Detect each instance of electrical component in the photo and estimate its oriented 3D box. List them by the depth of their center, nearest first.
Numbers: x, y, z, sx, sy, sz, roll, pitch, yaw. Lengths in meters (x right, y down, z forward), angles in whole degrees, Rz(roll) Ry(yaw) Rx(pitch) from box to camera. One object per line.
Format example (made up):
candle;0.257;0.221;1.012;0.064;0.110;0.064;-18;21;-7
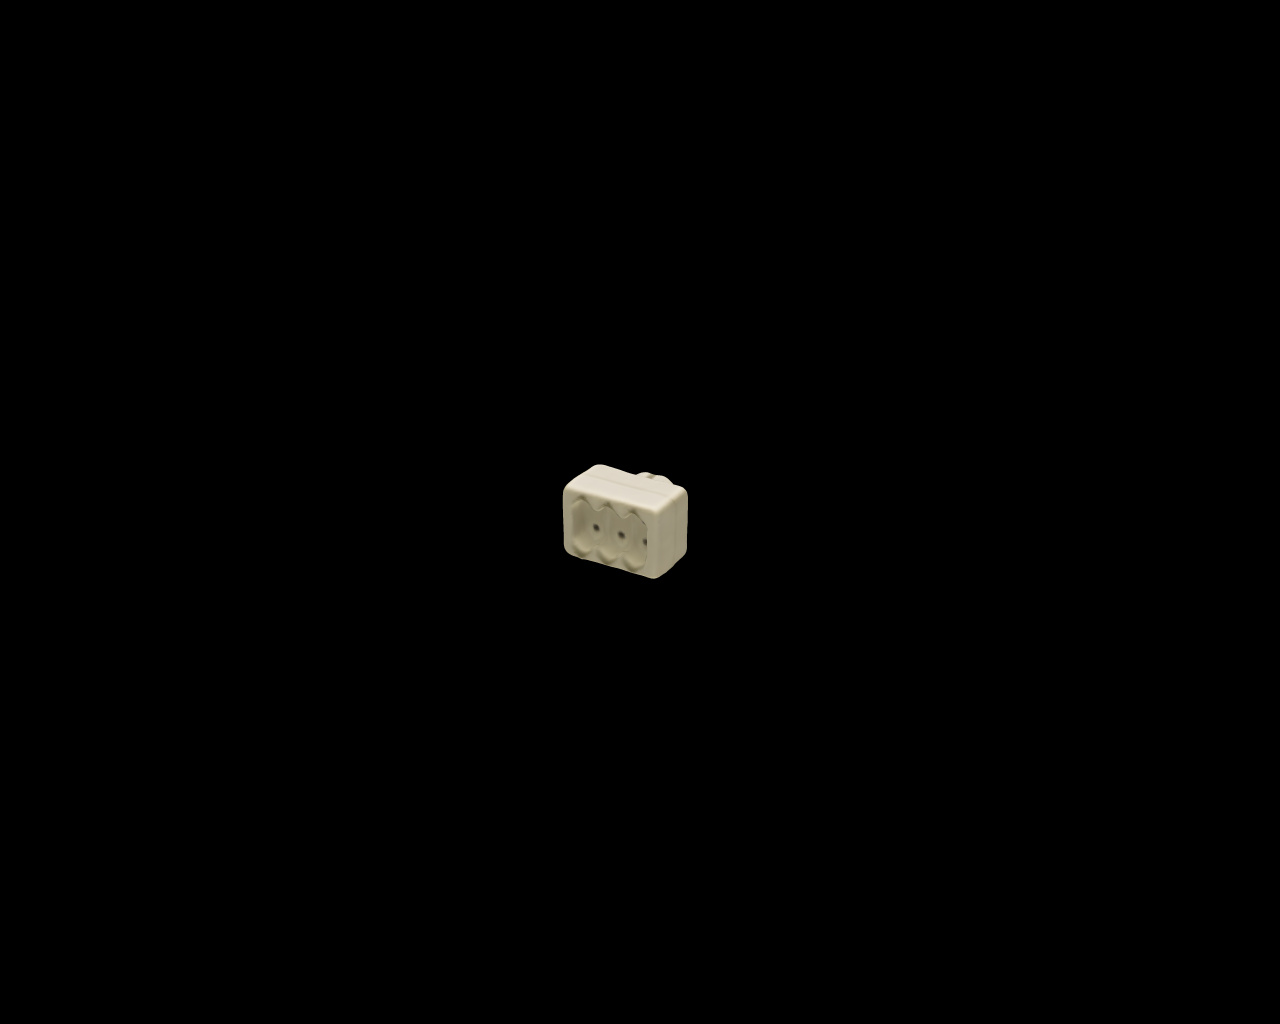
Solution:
electrical component;0.001;-0.003;0.650;0.066;0.047;0.077;16;32;27
